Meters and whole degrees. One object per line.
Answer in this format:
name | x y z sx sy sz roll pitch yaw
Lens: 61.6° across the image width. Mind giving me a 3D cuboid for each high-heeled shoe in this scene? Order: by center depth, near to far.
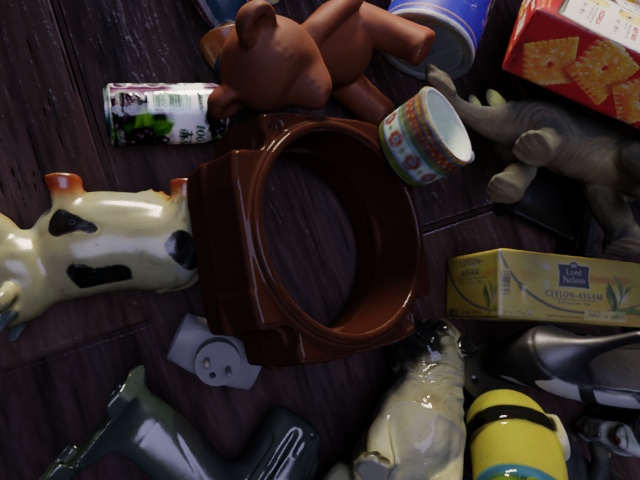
high-heeled shoe | 0.287 0.140 0.541 0.248 0.145 0.086 30 48 -33

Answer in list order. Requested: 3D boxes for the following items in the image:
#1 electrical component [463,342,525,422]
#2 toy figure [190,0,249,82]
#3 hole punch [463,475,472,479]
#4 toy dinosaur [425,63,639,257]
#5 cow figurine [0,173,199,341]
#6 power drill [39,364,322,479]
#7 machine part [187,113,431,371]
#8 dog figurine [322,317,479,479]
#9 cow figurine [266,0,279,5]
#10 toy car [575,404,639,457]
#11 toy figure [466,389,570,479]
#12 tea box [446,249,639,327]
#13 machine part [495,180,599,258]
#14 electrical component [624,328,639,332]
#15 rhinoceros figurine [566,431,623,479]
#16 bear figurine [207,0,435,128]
electrical component | 0.169 0.155 0.552 0.078 0.045 0.102 40 68 19
toy figure | -0.089 -0.207 0.516 0.064 0.058 0.154 -14 91 -13
hole punch | 0.134 0.301 0.496 0.116 0.092 0.142 -28 95 -15
toy dinosaur | 0.313 -0.092 0.572 0.471 0.105 0.198 21 52 -14
cow figurine | -0.194 0.013 0.439 0.195 0.085 0.127 -1 76 -19
power drill | -0.116 0.217 0.433 0.207 0.086 0.232 37 72 -5
machine part | -0.001 -0.001 0.463 0.201 0.087 0.201 -5 82 -39
dog figurine | 0.073 0.179 0.495 0.121 0.172 0.190 39 34 -6
cow figurine | -0.001 -0.305 0.537 0.167 0.098 0.068 -25 84 -19
toy car | 0.379 0.207 0.592 0.202 0.073 0.056 1 82 -18
toy figure | 0.160 0.197 0.433 0.089 0.082 0.180 46 33 -7
tea box | 0.228 0.053 0.556 0.170 0.098 0.068 5 81 -18
machine part | 0.264 -0.030 0.611 0.139 0.039 0.084 25 81 -14
electrical component | 0.422 0.107 0.630 0.115 0.058 0.134 1 82 -19
rhinoceros figurine | 0.255 0.258 0.552 0.190 0.073 0.112 31 82 -12
bear figurine | 0.002 -0.151 0.473 0.132 0.120 0.196 35 37 4
